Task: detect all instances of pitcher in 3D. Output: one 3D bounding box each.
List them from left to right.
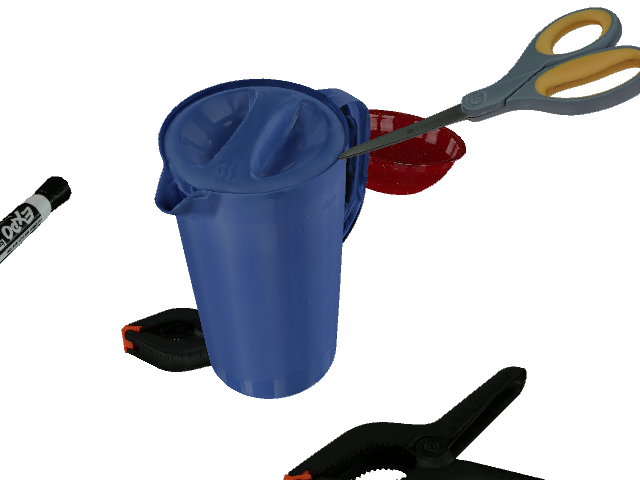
[{"bbox_3d":[-0.035,0.003,0.823,0.149,0.243,0.145,-1,44,2],"label":"pitcher"}]

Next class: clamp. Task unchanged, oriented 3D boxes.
[{"bbox_3d":[-0.099,0.089,1.017,0.171,0.039,0.120,7,27,7],"label":"clamp"},{"bbox_3d":[0.078,0.147,0.728,0.210,0.036,0.164,-6,28,-4],"label":"clamp"}]

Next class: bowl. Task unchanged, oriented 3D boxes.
[{"bbox_3d":[0.080,-0.095,1.211,0.162,0.055,0.162,7,27,-4],"label":"bowl"}]

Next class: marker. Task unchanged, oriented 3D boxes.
[{"bbox_3d":[-0.188,-0.007,0.654,0.020,0.020,0.121,0,30,21],"label":"marker"}]

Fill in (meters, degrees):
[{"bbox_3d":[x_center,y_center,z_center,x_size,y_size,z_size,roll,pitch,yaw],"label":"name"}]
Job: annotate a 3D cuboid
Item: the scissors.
[{"bbox_3d":[0.110,-0.101,0.685,0.202,0.096,0.016,-8,-43,25],"label":"scissors"}]
